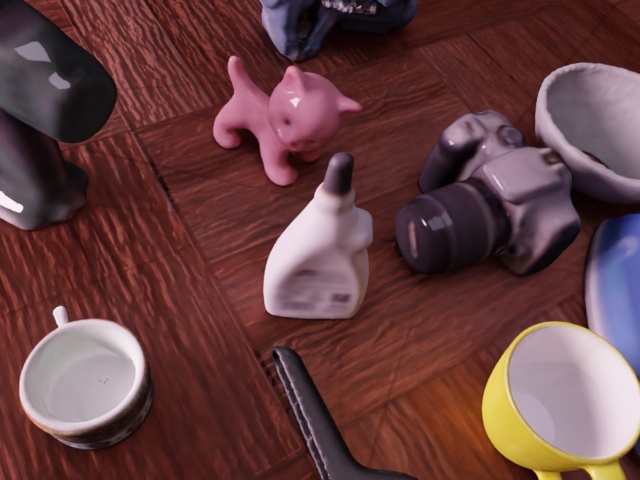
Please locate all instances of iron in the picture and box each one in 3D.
[{"bbox_3d":[0.287,0.054,0.426,0.119,0.141,0.258,1,56,-9],"label":"iron"}]

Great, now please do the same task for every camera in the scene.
[{"bbox_3d":[0.129,-0.037,0.485,0.137,0.101,0.143,-18,61,-20],"label":"camera"}]

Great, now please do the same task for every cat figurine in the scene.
[{"bbox_3d":[-0.031,-0.115,0.500,0.127,0.118,0.067,33,57,13],"label":"cat figurine"}]

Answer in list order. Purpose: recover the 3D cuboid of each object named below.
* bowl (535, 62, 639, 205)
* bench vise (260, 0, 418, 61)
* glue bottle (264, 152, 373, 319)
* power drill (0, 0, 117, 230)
[{"bbox_3d":[0.282,-0.093,0.565,0.167,0.075,0.167,5,56,-6],"label":"bowl"},{"bbox_3d":[0.030,-0.287,0.564,0.208,0.220,0.121,-36,68,-28],"label":"bench vise"},{"bbox_3d":[0.004,0.001,0.394,0.078,0.173,0.037,4,56,-6],"label":"glue bottle"},{"bbox_3d":[-0.244,-0.108,0.404,0.229,0.208,0.076,26,56,8],"label":"power drill"}]
